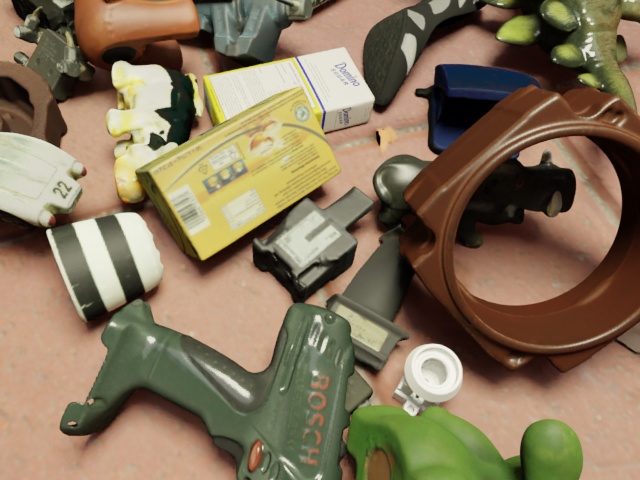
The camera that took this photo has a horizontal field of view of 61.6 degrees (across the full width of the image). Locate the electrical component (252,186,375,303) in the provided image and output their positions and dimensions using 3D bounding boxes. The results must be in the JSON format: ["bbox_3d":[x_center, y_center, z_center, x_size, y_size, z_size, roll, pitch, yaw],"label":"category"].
[{"bbox_3d":[-0.001,-0.002,0.523,0.075,0.047,0.119,39,64,17],"label":"electrical component"}]

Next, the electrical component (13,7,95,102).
[{"bbox_3d":[-0.300,-0.204,0.598,0.102,0.045,0.078,45,100,15],"label":"electrical component"}]

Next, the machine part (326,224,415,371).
[{"bbox_3d":[0.056,0.049,0.504,0.084,0.039,0.139,23,61,13],"label":"machine part"}]

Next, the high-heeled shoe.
[{"bbox_3d":[0.142,-0.255,0.689,0.145,0.086,0.248,22,75,-27],"label":"high-heeled shoe"}]

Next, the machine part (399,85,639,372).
[{"bbox_3d":[0.184,-0.006,0.442,0.201,0.087,0.201,-41,102,12],"label":"machine part"}]

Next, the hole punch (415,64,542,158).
[{"bbox_3d":[0.185,-0.162,0.612,0.142,0.092,0.116,5,56,2],"label":"hole punch"}]

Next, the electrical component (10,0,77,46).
[{"bbox_3d":[-0.318,-0.309,0.671,0.134,0.058,0.115,42,63,18],"label":"electrical component"}]

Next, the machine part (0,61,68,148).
[{"bbox_3d":[-0.353,-0.104,0.548,0.179,0.056,0.179,2,62,-5],"label":"machine part"}]

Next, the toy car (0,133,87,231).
[{"bbox_3d":[-0.306,-0.068,0.471,0.202,0.056,0.073,18,64,5],"label":"toy car"}]

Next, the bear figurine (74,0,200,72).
[{"bbox_3d":[-0.228,-0.287,0.587,0.132,0.120,0.196,-14,81,-31],"label":"bear figurine"}]

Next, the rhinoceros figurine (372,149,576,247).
[{"bbox_3d":[0.147,-0.051,0.530,0.190,0.112,0.073,4,57,6],"label":"rhinoceros figurine"}]

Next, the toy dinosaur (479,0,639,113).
[{"bbox_3d":[0.310,-0.275,0.660,0.199,0.105,0.472,1,52,-15],"label":"toy dinosaur"}]

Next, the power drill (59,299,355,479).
[{"bbox_3d":[-0.081,0.146,0.405,0.207,0.086,0.232,16,77,12],"label":"power drill"}]

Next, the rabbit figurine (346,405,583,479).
[{"bbox_3d":[0.120,0.174,0.383,0.170,0.159,0.121,13,57,-18],"label":"rabbit figurine"}]

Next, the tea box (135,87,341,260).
[{"bbox_3d":[-0.076,-0.067,0.520,0.170,0.068,0.098,-33,110,-23],"label":"tea box"}]

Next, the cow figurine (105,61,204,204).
[{"bbox_3d":[-0.170,-0.111,0.565,0.098,0.068,0.167,-3,61,-13],"label":"cow figurine"}]

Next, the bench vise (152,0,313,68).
[{"bbox_3d":[-0.106,-0.330,0.629,0.224,0.129,0.240,11,96,32],"label":"bench vise"}]

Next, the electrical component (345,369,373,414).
[{"bbox_3d":[0.009,0.135,0.459,0.063,0.021,0.094,-37,70,-22],"label":"electrical component"}]
